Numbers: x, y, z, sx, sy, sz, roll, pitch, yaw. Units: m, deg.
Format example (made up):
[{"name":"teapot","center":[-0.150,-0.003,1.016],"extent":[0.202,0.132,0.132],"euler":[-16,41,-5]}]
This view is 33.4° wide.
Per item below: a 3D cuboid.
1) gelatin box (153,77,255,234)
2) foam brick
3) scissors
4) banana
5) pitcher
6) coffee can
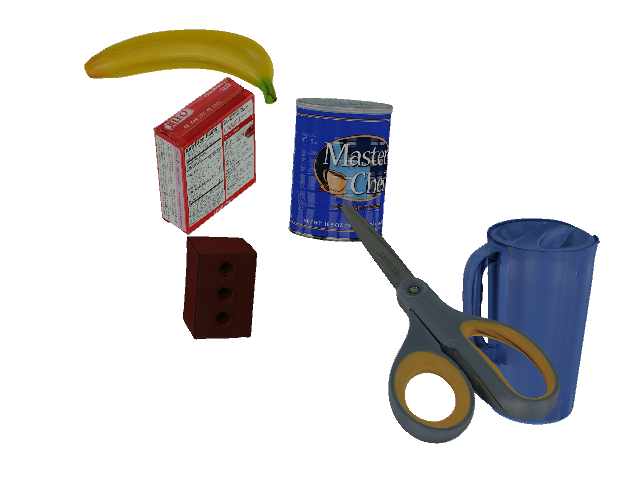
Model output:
[{"name":"gelatin box","center":[-0.080,-0.059,0.746],"extent":[0.030,0.089,0.073],"euler":[32,54,24]},{"name":"foam brick","center":[-0.088,0.040,0.924],"extent":[0.053,0.078,0.051],"euler":[-1,15,-18]},{"name":"scissors","center":[0.043,0.045,0.600],"extent":[0.096,0.016,0.202],"euler":[-31,46,-26]},{"name":"banana","center":[-0.124,-0.171,1.003],"extent":[0.198,0.037,0.069],"euler":[9,45,18]},{"name":"pitcher","center":[0.259,0.102,1.327],"extent":[0.149,0.243,0.144],"euler":[6,19,18]},{"name":"coffee can","center":[0.021,-0.077,1.139],"extent":[0.103,0.140,0.103],"euler":[4,12,-1]}]
